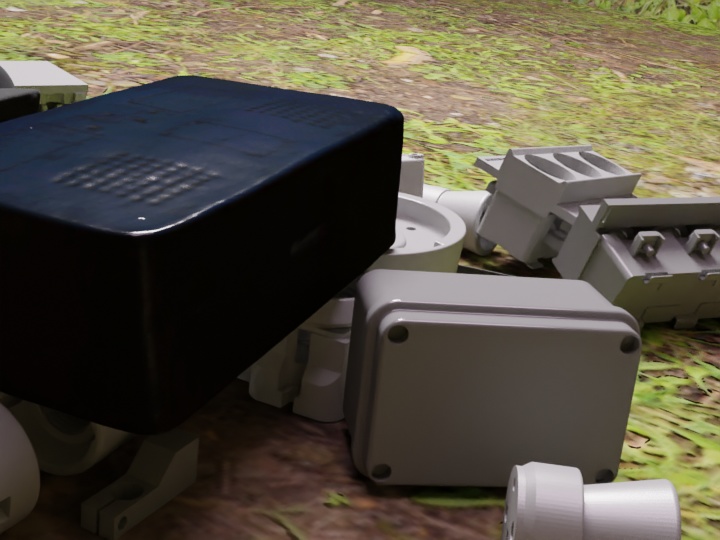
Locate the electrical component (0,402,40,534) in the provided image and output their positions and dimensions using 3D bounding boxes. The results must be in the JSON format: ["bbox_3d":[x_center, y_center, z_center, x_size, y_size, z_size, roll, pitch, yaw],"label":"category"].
[{"bbox_3d":[-0.142,0.071,0.353,0.055,0.055,0.047,15,26,22],"label":"electrical component"}]

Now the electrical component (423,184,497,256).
[{"bbox_3d":[0.061,-0.038,0.734,0.065,0.044,0.044,14,21,32],"label":"electrical component"}]

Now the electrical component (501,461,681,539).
[{"bbox_3d":[0.080,0.093,0.380,0.055,0.045,0.045,7,20,3],"label":"electrical component"}]

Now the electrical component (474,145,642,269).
[{"bbox_3d":[0.132,-0.044,0.713,0.079,0.063,0.121,35,25,27],"label":"electrical component"}]

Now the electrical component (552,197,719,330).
[{"bbox_3d":[0.188,-0.003,0.645,0.121,0.078,0.063,-3,44,-25],"label":"electrical component"}]

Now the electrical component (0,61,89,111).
[{"bbox_3d":[-0.289,-0.115,0.794,0.150,0.061,0.089,-8,25,-35],"label":"electrical component"}]

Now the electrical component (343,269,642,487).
[{"bbox_3d":[0.053,0.046,0.450,0.113,0.078,0.057,3,17,-10],"label":"electrical component"}]

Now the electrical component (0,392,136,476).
[{"bbox_3d":[-0.110,0.048,0.425,0.055,0.055,0.047,14,25,18],"label":"electrical component"}]

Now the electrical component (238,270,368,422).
[{"bbox_3d":[-0.019,0.030,0.499,0.078,0.057,0.058,15,22,22],"label":"electrical component"}]

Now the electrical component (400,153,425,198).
[{"bbox_3d":[-0.008,-0.052,0.730,0.062,0.061,0.096,-7,16,-33],"label":"electrical component"}]

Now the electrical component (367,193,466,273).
[{"bbox_3d":[0.000,0.000,0.579,0.108,0.060,0.108,4,21,-2],"label":"electrical component"}]
